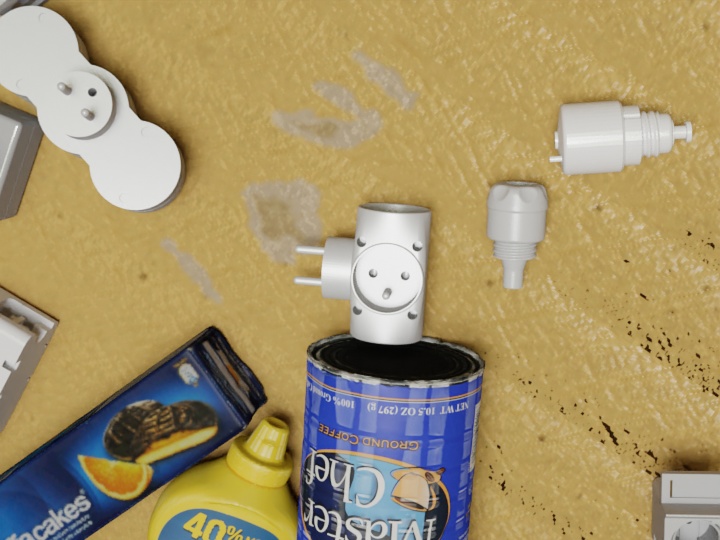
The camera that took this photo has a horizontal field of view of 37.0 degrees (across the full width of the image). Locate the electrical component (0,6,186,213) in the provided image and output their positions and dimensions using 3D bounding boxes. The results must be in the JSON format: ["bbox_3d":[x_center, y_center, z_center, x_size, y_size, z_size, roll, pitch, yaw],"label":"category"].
[{"bbox_3d":[-0.158,-0.092,0.617,0.052,0.074,0.138,-42,93,-3],"label":"electrical component"}]

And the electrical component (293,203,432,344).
[{"bbox_3d":[0.000,0.000,0.634,0.079,0.044,0.077,5,101,6],"label":"electrical component"}]

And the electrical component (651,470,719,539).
[{"bbox_3d":[0.194,0.151,0.628,0.042,0.064,0.081,0,101,6],"label":"electrical component"}]

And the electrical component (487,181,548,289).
[{"bbox_3d":[0.090,-0.020,0.625,0.035,0.035,0.061,3,103,7],"label":"electrical component"}]

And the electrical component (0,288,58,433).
[{"bbox_3d":[-0.240,0.060,0.672,0.056,0.050,0.089,31,103,1],"label":"electrical component"}]

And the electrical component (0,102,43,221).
[{"bbox_3d":[-0.231,-0.065,0.635,0.047,0.076,0.065,23,102,2],"label":"electrical component"}]

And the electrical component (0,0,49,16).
[{"bbox_3d":[-0.173,-0.222,0.606,0.150,0.061,0.089,-34,95,12],"label":"electrical component"}]

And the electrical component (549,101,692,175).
[{"bbox_3d":[0.145,-0.075,0.604,0.078,0.040,0.040,-3,100,8],"label":"electrical component"}]
